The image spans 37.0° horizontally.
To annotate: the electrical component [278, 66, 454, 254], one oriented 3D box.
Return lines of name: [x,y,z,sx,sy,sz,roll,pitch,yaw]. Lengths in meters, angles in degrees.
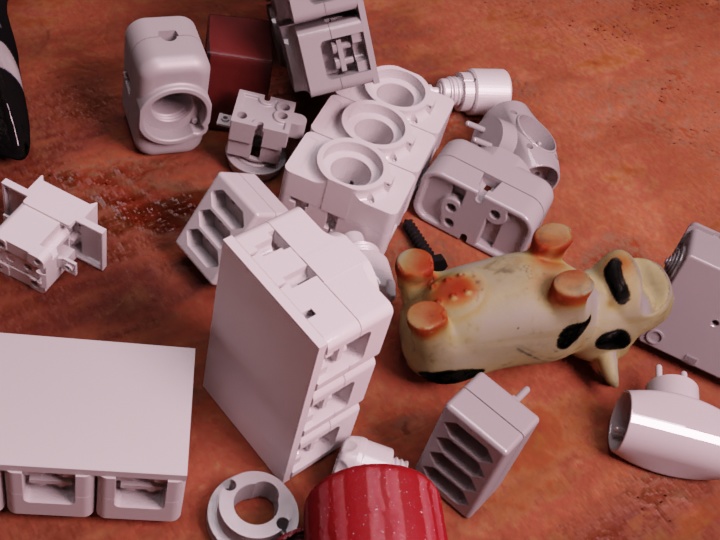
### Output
electrical component: [0.006,-0.091,0.840,0.089,0.061,0.150,23,48,5]

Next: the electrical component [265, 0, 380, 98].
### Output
electrical component: [-0.041,-0.210,0.848,0.060,0.105,0.186,-15,23,-4]

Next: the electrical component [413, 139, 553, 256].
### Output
electrical component: [0.099,-0.057,0.841,0.095,0.053,0.059,28,49,10]

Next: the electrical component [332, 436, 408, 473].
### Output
electrical component: [0.015,0.128,0.674,0.061,0.035,0.035,20,48,-1]

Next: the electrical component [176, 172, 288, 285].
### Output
electrical component: [-0.078,-0.030,0.768,0.047,0.065,0.077,47,26,23]

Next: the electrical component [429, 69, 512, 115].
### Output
electrical component: [0.095,-0.154,0.933,0.078,0.040,0.040,-2,51,-17]

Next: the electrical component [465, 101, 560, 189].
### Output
electrical component: [0.119,-0.103,0.882,0.079,0.044,0.077,15,43,-36]

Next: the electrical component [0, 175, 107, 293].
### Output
electrical component: [-0.216,-0.023,0.735,0.081,0.042,0.063,26,50,8]

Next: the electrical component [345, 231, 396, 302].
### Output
electrical component: [0.000,0.000,0.773,0.043,0.043,0.062,-2,50,-16]

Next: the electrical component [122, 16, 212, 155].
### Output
electrical component: [-0.146,-0.135,0.814,0.054,0.095,0.059,-9,53,-21]

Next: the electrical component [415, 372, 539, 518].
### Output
electrical component: [0.083,0.101,0.683,0.047,0.083,0.076,39,52,18]

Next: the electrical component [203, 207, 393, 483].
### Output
electrical component: [-0.039,0.046,0.651,0.062,0.150,0.089,-28,62,-31]

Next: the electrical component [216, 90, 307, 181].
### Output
electrical component: [-0.078,-0.102,0.831,0.066,0.055,0.048,13,49,-5]

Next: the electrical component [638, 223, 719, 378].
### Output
electrical component: [0.261,0.027,0.785,0.100,0.099,0.048,25,36,7]

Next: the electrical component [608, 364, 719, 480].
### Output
electrical component: [0.217,0.099,0.747,0.077,0.043,0.079,15,48,-2]

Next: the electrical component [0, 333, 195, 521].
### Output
electrical component: [-0.177,0.093,0.633,0.150,0.061,0.089,6,49,-10]
